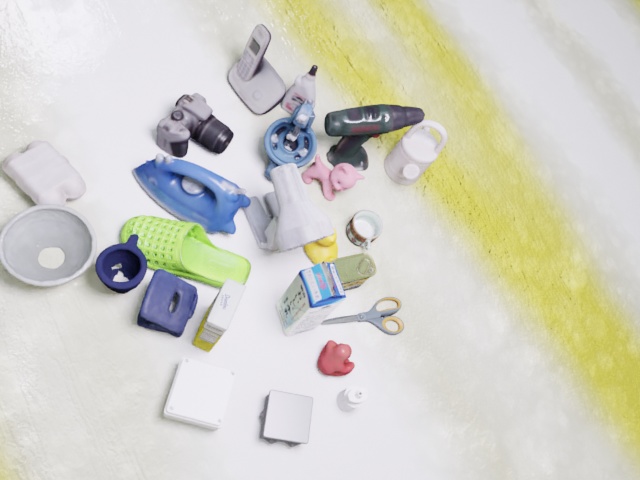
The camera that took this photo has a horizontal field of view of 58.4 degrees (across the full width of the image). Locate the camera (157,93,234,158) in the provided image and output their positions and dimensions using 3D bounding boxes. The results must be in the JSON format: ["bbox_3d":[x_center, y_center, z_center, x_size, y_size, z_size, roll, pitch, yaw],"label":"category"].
[{"bbox_3d":[-0.271,-0.249,1.282,0.137,0.100,0.143,34,59,-1],"label":"camera"}]

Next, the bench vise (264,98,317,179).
[{"bbox_3d":[-0.059,-0.260,1.295,0.122,0.219,0.207,9,63,-15],"label":"bench vise"}]

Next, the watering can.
[{"bbox_3d":[0.240,-0.217,1.398,0.101,0.194,0.173,8,63,-16],"label":"watering can"}]

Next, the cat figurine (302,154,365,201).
[{"bbox_3d":[0.034,-0.154,1.338,0.128,0.117,0.067,36,59,-1],"label":"cat figurine"}]

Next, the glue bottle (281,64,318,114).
[{"bbox_3d":[-0.038,-0.363,1.380,0.078,0.173,0.037,26,59,-6],"label":"glue bottle"}]

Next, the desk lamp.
[{"bbox_3d":[-0.071,-0.051,1.194,0.118,0.213,0.203,-18,73,-26],"label":"desk lamp"}]

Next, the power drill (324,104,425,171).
[{"bbox_3d":[0.108,-0.249,1.357,0.230,0.208,0.075,-4,67,-21],"label":"power drill"}]

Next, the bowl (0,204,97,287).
[{"bbox_3d":[-0.509,0.020,1.082,0.168,0.074,0.167,8,63,-16],"label":"bowl"}]

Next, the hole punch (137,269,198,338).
[{"bbox_3d":[-0.289,0.121,1.103,0.101,0.091,0.109,18,61,-11],"label":"hole punch"}]

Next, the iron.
[{"bbox_3d":[-0.271,-0.119,1.197,0.258,0.141,0.119,26,60,-7],"label":"iron"}]

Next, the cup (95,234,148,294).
[{"bbox_3d":[-0.377,0.053,1.102,0.092,0.095,0.118,18,61,-11],"label":"cup"}]

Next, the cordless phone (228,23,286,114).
[{"bbox_3d":[-0.137,-0.404,1.357,0.094,0.185,0.147,-36,81,-30],"label":"cordless phone"}]

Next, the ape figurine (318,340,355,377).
[{"bbox_3d":[0.038,0.237,1.165,0.076,0.092,0.078,-16,72,-26],"label":"ape figurine"}]

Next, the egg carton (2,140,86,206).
[{"bbox_3d":[-0.546,-0.127,1.142,0.150,0.069,0.107,43,59,4],"label":"egg carton"}]

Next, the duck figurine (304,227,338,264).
[{"bbox_3d":[0.012,0.005,1.272,0.078,0.086,0.104,-13,70,-25],"label":"duck figurine"}]
